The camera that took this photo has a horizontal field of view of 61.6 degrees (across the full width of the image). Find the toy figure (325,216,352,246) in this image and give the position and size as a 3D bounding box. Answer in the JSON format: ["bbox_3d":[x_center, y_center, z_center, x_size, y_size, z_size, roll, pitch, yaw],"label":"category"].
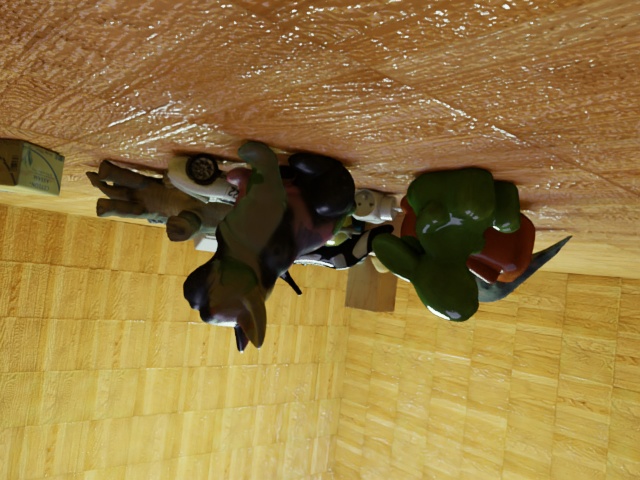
[{"bbox_3d":[-0.031,-0.038,0.928,0.180,0.082,0.089,2,148,28],"label":"toy figure"}]

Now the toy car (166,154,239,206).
[{"bbox_3d":[-0.104,-0.058,0.712,0.202,0.056,0.073,23,174,-10],"label":"toy car"}]

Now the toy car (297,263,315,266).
[{"bbox_3d":[-0.028,0.037,1.276,0.089,0.053,0.202,-6,180,-21],"label":"toy car"}]

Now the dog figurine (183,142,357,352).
[{"bbox_3d":[-0.051,0.016,0.605,0.191,0.219,0.108,9,164,-23],"label":"dog figurine"}]

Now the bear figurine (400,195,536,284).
[{"bbox_3d":[0.210,-0.002,0.801,0.196,0.120,0.132,8,-179,12],"label":"bear figurine"}]

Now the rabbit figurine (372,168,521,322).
[{"bbox_3d":[0.142,0.008,0.636,0.159,0.170,0.121,3,175,36],"label":"rabbit figurine"}]

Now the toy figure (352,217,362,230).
[{"bbox_3d":[0.000,-0.040,1.008,0.155,0.057,0.064,1,-151,-1],"label":"toy figure"}]

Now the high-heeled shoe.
[{"bbox_3d":[-0.002,-0.003,0.973,0.249,0.145,0.086,-33,-177,12],"label":"high-heeled shoe"}]

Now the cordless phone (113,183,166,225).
[{"bbox_3d":[-0.350,-0.079,1.115,0.184,0.088,0.147,23,169,-35],"label":"cordless phone"}]

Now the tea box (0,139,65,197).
[{"bbox_3d":[-0.479,-0.108,0.783,0.170,0.068,0.098,5,176,12],"label":"tea box"}]

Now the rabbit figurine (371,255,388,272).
[{"bbox_3d":[0.222,0.044,1.131,0.162,0.122,0.173,-8,129,49],"label":"rabbit figurine"}]

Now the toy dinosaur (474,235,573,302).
[{"bbox_3d":[0.347,0.070,1.152,0.131,0.192,0.405,6,178,-23],"label":"toy dinosaur"}]

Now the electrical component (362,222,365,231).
[{"bbox_3d":[0.080,-0.017,1.097,0.102,0.078,0.045,38,153,9],"label":"electrical component"}]

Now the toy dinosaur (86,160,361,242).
[{"bbox_3d":[-0.176,-0.056,0.837,0.472,0.105,0.198,15,-172,23],"label":"toy dinosaur"}]

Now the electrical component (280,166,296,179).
[{"bbox_3d":[-0.033,-0.082,0.719,0.094,0.021,0.063,5,177,7],"label":"electrical component"}]
